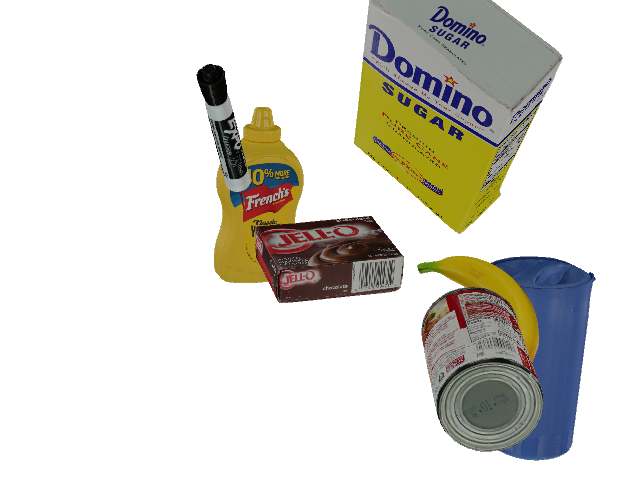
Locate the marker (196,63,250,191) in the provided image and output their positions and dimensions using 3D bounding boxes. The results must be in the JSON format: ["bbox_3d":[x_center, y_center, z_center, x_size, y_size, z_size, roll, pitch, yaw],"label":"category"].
[{"bbox_3d":[-0.067,-0.078,0.744,0.020,0.020,0.121,0,-35,7],"label":"marker"}]

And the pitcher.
[{"bbox_3d":[0.260,0.149,1.346,0.149,0.243,0.144,5,16,18],"label":"pitcher"}]

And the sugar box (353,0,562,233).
[{"bbox_3d":[0.067,-0.073,0.586,0.093,0.048,0.176,41,-12,13],"label":"sugar box"}]

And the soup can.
[{"bbox_3d":[0.105,0.082,0.701,0.068,0.068,0.102,0,23,0],"label":"soup can"}]

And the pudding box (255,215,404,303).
[{"bbox_3d":[0.006,0.015,0.935,0.113,0.039,0.090,-4,26,-15],"label":"pudding box"}]

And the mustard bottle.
[{"bbox_3d":[-0.066,-0.051,1.174,0.096,0.192,0.058,-4,19,-20],"label":"mustard bottle"}]

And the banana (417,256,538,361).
[{"bbox_3d":[0.180,0.065,1.114,0.069,0.037,0.198,-34,38,-7],"label":"banana"}]
